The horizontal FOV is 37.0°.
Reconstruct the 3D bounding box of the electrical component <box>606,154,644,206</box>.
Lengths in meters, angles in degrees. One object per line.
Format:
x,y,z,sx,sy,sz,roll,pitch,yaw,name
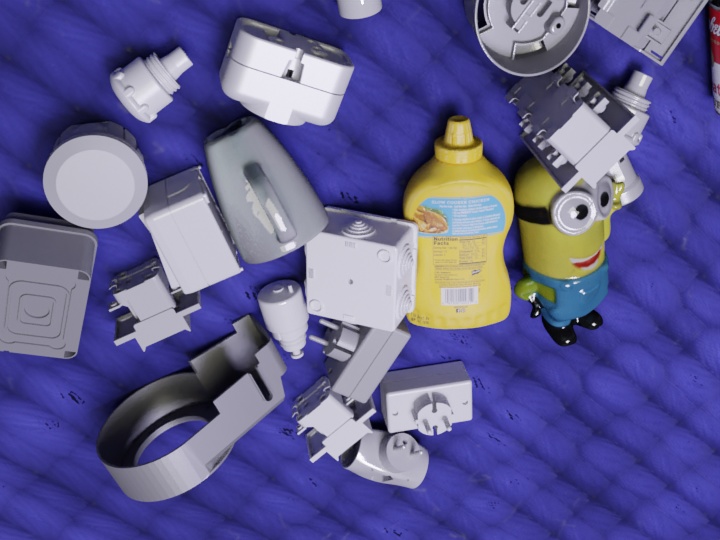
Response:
0.226,-0.085,0.959,0.040,0.040,0.046,-28,114,4,electrical component

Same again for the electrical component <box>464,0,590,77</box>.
0.132,-0.211,0.855,0.099,0.064,0.099,-5,119,-9,electrical component

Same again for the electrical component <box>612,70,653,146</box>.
0.230,-0.141,0.926,0.048,0.048,0.062,19,106,-21,electrical component

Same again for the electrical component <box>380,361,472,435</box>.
0.067,0.131,1.023,0.083,0.075,0.047,-8,120,-7,electrical component

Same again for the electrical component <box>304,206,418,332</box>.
0.000,0.000,0.931,0.100,0.048,0.099,12,121,19,electrical component

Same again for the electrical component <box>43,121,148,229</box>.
-0.212,-0.078,0.865,0.080,0.051,0.080,-5,119,-9,electrical component

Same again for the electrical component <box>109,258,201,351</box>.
-0.182,0.028,0.935,0.081,0.042,0.063,-24,119,1,electrical component

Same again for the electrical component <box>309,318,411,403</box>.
-0.010,0.067,0.988,0.076,0.047,0.083,24,111,-22,electrical component

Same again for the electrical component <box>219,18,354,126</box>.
-0.060,-0.153,0.853,0.095,0.053,0.059,15,114,-19,electrical component

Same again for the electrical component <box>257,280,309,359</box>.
-0.066,0.045,0.969,0.040,0.040,0.078,-15,120,-3,electrical component

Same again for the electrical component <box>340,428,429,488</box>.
0.032,0.180,1.047,0.077,0.043,0.079,21,155,-21,electrical component

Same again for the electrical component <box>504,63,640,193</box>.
0.167,-0.123,0.877,0.063,0.121,0.078,38,106,-24,electrical component

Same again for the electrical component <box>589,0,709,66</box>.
0.242,-0.237,0.856,0.079,0.063,0.121,39,110,16,electrical component

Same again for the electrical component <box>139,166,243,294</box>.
-0.141,-0.027,0.902,0.061,0.061,0.096,-23,121,0,electrical component

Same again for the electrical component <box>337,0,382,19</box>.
-0.004,-0.228,0.832,0.044,0.044,0.065,-14,125,-4,electrical component

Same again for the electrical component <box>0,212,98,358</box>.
-0.263,0.013,0.885,0.078,0.057,0.113,9,134,-16,electrical component

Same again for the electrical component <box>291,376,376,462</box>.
-0.028,0.139,1.028,0.081,0.042,0.064,-40,117,11,electrical component

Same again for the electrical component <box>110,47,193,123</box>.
-0.160,-0.149,0.841,0.062,0.048,0.048,-37,119,2,electrical component
